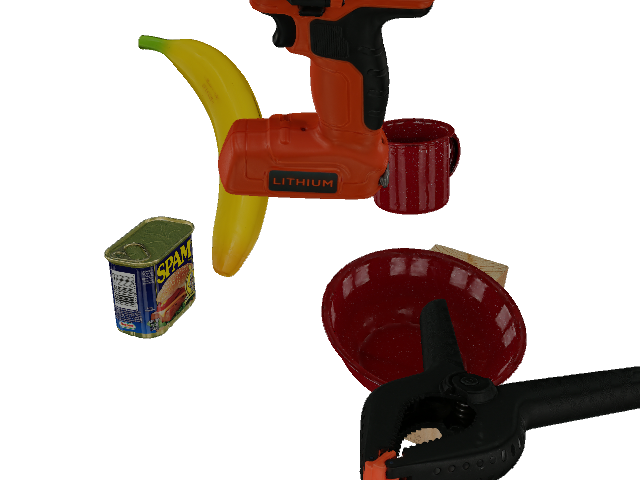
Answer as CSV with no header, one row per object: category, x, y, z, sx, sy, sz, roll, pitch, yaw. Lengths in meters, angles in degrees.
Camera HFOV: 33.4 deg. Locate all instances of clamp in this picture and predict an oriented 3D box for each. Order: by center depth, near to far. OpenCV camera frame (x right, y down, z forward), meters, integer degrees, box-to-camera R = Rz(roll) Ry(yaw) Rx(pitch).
clamp,0.081,0.094,0.638,0.165,0.036,0.209,21,30,39

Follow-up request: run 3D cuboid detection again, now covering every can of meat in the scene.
can of meat,-0.163,0.036,1.044,0.057,0.084,0.102,9,27,19

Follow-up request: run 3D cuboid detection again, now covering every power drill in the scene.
power drill,-0.021,-0.106,0.605,0.184,0.057,0.188,3,-41,-3

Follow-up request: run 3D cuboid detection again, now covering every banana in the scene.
banana,-0.073,-0.072,0.786,0.069,0.198,0.037,-22,-15,5

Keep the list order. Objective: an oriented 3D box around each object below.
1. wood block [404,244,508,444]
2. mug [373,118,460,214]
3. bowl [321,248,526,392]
wood block,0.139,0.123,1.207,0.090,0.206,0.090,18,23,21
mug,0.105,-0.082,1.140,0.117,0.081,0.093,-21,29,-36
bowl,0.078,0.080,0.844,0.162,0.055,0.162,5,41,-4
